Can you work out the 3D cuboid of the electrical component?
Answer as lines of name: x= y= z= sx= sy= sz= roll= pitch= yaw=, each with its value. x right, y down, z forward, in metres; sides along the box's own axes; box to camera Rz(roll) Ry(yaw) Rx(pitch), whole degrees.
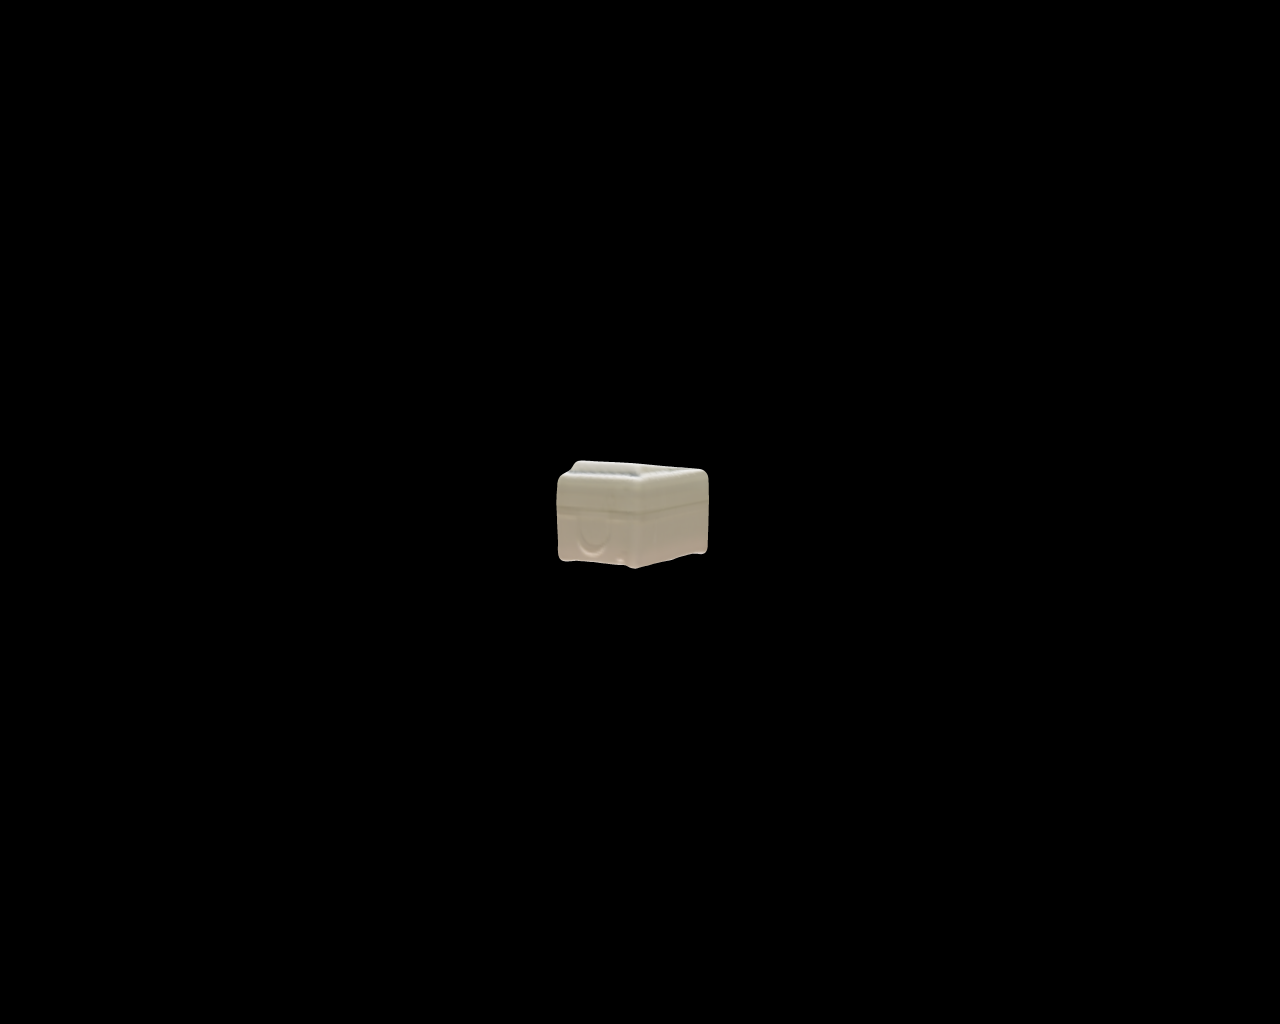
electrical component: x=0.001 y=-0.003 z=0.650 sx=0.062 sy=0.061 sz=0.096 roll=5 pitch=9 yaw=35
